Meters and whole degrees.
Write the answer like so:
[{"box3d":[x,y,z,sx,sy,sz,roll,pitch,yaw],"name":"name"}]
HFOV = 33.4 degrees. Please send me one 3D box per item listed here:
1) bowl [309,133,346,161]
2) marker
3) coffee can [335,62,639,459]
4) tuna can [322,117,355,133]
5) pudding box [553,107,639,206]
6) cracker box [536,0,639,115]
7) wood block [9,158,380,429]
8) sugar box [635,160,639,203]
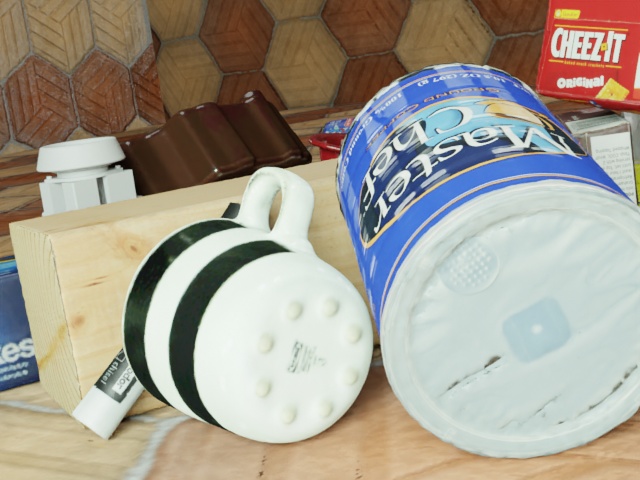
[{"box3d":[0.070,-0.035,0.707,0.162,0.055,0.162,4,10,-1],"name":"bowl"},{"box3d":[-0.063,0.032,0.464,0.121,0.020,0.020,-54,27,-14],"name":"marker"},{"box3d":[0.064,0.000,0.410,0.103,0.103,0.140,-8,26,-2],"name":"coffee can"},{"box3d":[0.028,-0.071,0.998,0.034,0.086,0.086,-7,10,17],"name":"tuna can"},{"box3d":[0.165,-0.029,0.637,0.039,0.090,0.113,-8,10,11],"name":"pudding box"},{"box3d":[0.253,-0.096,0.593,0.213,0.072,0.164,0,11,-39],"name":"cracker box"},{"box3d":[-0.038,0.016,0.541,0.205,0.090,0.091,-13,11,-25],"name":"wood block"},{"box3d":[0.175,-0.035,0.793,0.093,0.048,0.176,-11,7,-10],"name":"sugar box"}]
